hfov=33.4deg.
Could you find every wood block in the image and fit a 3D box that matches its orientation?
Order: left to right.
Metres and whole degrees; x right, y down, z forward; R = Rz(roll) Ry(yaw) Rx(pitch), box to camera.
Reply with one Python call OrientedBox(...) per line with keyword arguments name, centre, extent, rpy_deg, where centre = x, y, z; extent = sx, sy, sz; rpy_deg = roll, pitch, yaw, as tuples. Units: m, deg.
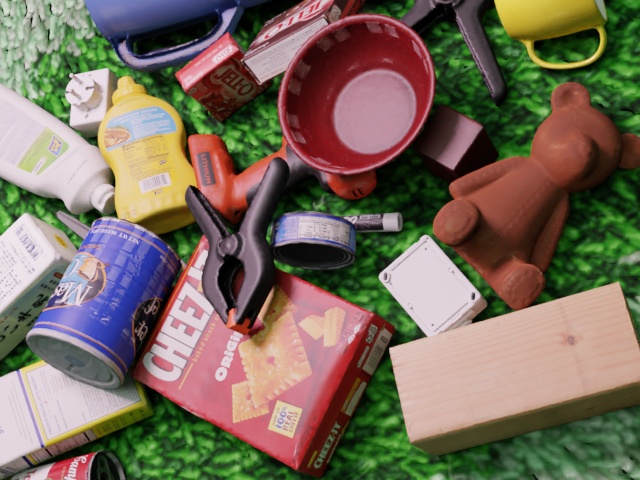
OrientedBox(name="wood block", centre=(0.178, 0.117, 0.937), extent=(0.206, 0.090, 0.091), rpy_deg=(-18, 66, 16))

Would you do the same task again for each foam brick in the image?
OrientedBox(name="foam brick", centre=(0.131, -0.086, 1.030), extent=(0.051, 0.078, 0.053), rpy_deg=(34, 88, 26))

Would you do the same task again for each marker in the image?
OrientedBox(name="marker", centre=(0.024, -0.016, 1.083), extent=(0.121, 0.020, 0.020), rpy_deg=(-2, 72, 21))

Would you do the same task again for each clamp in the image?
OrientedBox(name="clamp", centre=(-0.072, 0.002, 1.025), extent=(0.120, 0.039, 0.171), rpy_deg=(-27, 62, 30))
OrientedBox(name="clamp", centre=(0.123, -0.240, 1.103), extent=(0.165, 0.036, 0.210), rpy_deg=(7, 74, 15))

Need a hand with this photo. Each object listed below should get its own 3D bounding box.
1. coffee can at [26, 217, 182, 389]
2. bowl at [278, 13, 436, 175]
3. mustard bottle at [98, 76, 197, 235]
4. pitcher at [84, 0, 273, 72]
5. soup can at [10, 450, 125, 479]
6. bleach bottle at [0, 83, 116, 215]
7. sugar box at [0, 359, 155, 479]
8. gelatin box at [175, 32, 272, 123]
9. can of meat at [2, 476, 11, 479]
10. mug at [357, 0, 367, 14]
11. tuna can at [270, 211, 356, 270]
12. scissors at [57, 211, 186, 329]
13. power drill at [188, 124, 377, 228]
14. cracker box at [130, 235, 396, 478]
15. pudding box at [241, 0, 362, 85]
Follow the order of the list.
OrientedBox(name="coffee can", centre=(-0.213, 0.063, 1.066), extent=(0.103, 0.102, 0.140), rpy_deg=(11, 59, 25))
OrientedBox(name="bowl", centre=(0.043, -0.133, 1.028), extent=(0.162, 0.055, 0.162), rpy_deg=(-7, 74, 24))
OrientedBox(name="mustard bottle", centre=(-0.192, -0.100, 1.173), extent=(0.096, 0.058, 0.192), rpy_deg=(-18, 65, -5))
OrientedBox(name="pitcher", centre=(-0.135, -0.294, 1.185), extent=(0.243, 0.149, 0.145), rpy_deg=(-10, 34, 16))
OrientedBox(name="soup can", centre=(-0.256, 0.256, 1.079), extent=(0.102, 0.068, 0.068), rpy_deg=(-16, 67, 18))
OrientedBox(name="bleach bottle", centre=(-0.328, -0.095, 1.228), extent=(0.251, 0.068, 0.102), rpy_deg=(33, 89, 25))
OrientedBox(name="sugar box", centre=(-0.269, 0.169, 1.095), extent=(0.176, 0.048, 0.093), rpy_deg=(-22, 63, -7))
OrientedBox(name="gelatin box", centre=(-0.103, -0.172, 1.146), extent=(0.073, 0.089, 0.030), rpy_deg=(-36, 64, 7))
OrientedBox(name="can of meat", centre=(-0.373, 0.233, 1.140), extent=(0.084, 0.057, 0.102), rpy_deg=(37, 89, 30))
OrientedBox(name="mug", centre=(0.031, -0.293, 1.138), extent=(0.082, 0.093, 0.117), rpy_deg=(15, 96, 21))
OrientedBox(name="tuna can", centre=(-0.007, 0.001, 1.052), extent=(0.086, 0.086, 0.034), rpy_deg=(-3, 70, 21))
OrientedBox(name="scissors", centre=(-0.228, 0.035, 1.170), extent=(0.202, 0.016, 0.096), rpy_deg=(16, 79, 26))
OrientedBox(name="power drill", centre=(-0.042, -0.105, 1.118), extent=(0.188, 0.057, 0.184), rpy_deg=(-21, 62, 15))
OrientedBox(name="cracker box", centre=(-0.059, 0.110, 1.045), extent=(0.214, 0.072, 0.164), rpy_deg=(24, 82, 27))
OrientedBox(name="pudding box", centre=(-0.018, -0.216, 1.106), extent=(0.114, 0.039, 0.090), rpy_deg=(-25, 25, 33))
